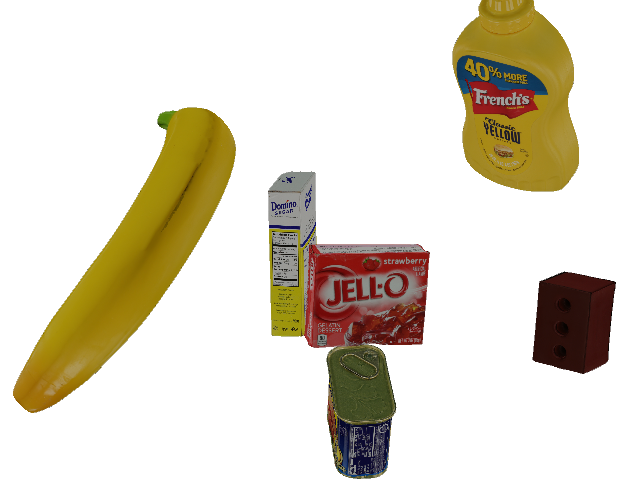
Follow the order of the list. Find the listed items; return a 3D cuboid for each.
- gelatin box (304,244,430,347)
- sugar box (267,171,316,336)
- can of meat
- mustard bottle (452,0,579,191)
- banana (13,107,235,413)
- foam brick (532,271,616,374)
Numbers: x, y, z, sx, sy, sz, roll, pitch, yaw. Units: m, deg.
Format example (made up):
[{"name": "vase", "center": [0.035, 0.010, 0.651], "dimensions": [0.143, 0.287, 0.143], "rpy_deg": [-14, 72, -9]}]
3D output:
[{"name": "gelatin box", "center": [0.034, 0.041, 0.799], "dimensions": [0.089, 0.073, 0.030], "rpy_deg": [0, 15, -12]}, {"name": "sugar box", "center": [-0.032, 0.015, 1.244], "dimensions": [0.048, 0.176, 0.093], "rpy_deg": [0, 17, 10]}, {"name": "can of meat", "center": [0.036, 0.165, 1.023], "dimensions": [0.057, 0.084, 0.102], "rpy_deg": [-3, 37, -5]}, {"name": "mustard bottle", "center": [0.153, -0.126, 0.843], "dimensions": [0.096, 0.058, 0.191], "rpy_deg": [22, -33, 31]}, {"name": "banana", "center": [-0.082, -0.004, 0.513], "dimensions": [0.037, 0.197, 0.070], "rpy_deg": [39, -43, -19]}, {"name": "foam brick", "center": [0.227, 0.073, 0.957], "dimensions": [0.053, 0.078, 0.051], "rpy_deg": [12, 18, 37]}]
